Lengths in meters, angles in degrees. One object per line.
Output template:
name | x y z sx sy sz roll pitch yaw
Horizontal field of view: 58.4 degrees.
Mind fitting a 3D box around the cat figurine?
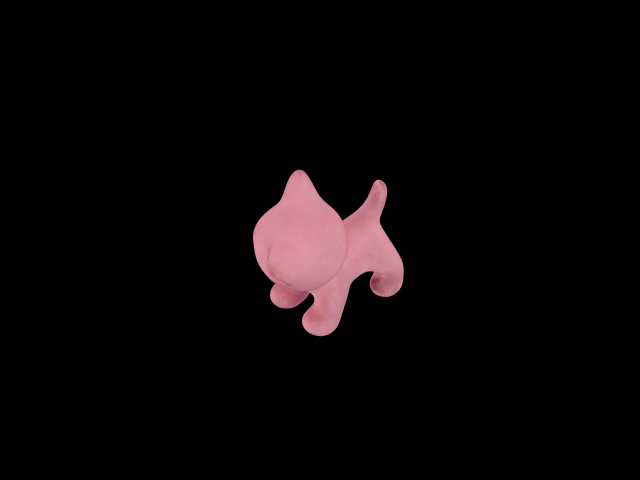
cat figurine | 0.004 0.001 0.400 0.128 0.118 0.067 -30 49 -31
